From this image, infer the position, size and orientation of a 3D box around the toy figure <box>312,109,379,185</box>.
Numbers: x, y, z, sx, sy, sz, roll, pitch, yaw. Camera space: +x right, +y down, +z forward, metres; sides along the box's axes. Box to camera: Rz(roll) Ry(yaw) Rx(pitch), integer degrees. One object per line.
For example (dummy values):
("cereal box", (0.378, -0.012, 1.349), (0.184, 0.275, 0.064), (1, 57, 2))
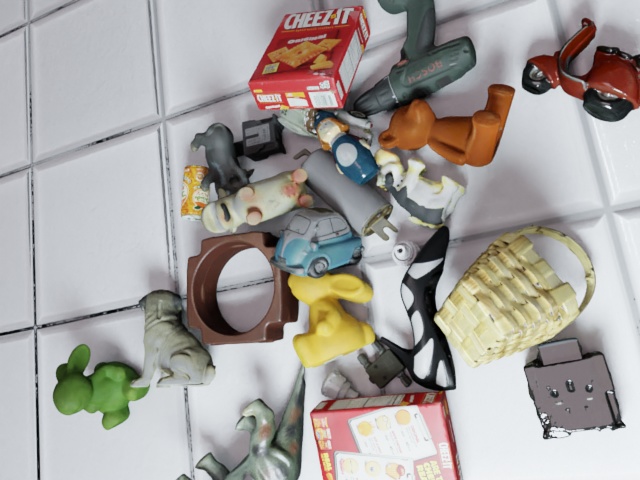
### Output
("toy figure", (0.038, -0.165, 0.916), (0.064, 0.057, 0.154), (-36, 77, -7))

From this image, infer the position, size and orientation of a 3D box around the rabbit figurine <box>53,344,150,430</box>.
("rabbit figurine", (-0.443, 0.280, 1.044), (0.121, 0.170, 0.159), (-44, 69, 10))

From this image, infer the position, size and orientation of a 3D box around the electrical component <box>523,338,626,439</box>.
("electrical component", (0.364, 0.213, 0.783), (0.115, 0.058, 0.134), (-17, 75, 17))

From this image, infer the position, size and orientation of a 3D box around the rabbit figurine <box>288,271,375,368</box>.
("rabbit figurine", (0.010, 0.114, 0.912), (0.162, 0.121, 0.173), (-30, 70, 10))

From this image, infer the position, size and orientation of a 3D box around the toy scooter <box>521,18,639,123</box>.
("toy scooter", (0.421, -0.270, 0.832), (0.184, 0.075, 0.135), (33, 93, 29))

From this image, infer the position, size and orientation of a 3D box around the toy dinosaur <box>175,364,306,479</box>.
("toy dinosaur", (-0.111, 0.409, 0.921), (0.192, 0.131, 0.405), (45, 95, 10))

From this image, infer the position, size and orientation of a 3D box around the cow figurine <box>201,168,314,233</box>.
("cow figurine", (-0.117, -0.067, 0.948), (0.195, 0.127, 0.085), (-21, 98, -9))

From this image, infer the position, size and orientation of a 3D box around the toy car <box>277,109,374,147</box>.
("toy car", (0.009, -0.215, 0.988), (0.202, 0.056, 0.073), (29, 124, 25))

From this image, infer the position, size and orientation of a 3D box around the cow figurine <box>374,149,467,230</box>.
("cow figurine", (0.153, -0.088, 0.917), (0.168, 0.068, 0.098), (31, 100, 25))

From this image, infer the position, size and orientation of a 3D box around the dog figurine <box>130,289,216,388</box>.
("dog figurine", (-0.268, 0.181, 1.022), (0.172, 0.121, 0.190), (-3, 72, 11))

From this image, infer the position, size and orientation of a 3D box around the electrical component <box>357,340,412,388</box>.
("electrical component", (0.109, 0.218, 0.906), (0.063, 0.021, 0.094), (-46, 69, 10))

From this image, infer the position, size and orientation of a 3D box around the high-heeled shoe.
("high-heeled shoe", (0.196, 0.112, 0.859), (0.145, 0.086, 0.248), (27, 96, 20))

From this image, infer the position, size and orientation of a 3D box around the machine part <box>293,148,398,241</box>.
("machine part", (0.045, -0.086, 0.954), (0.243, 0.079, 0.079), (44, 99, 24))

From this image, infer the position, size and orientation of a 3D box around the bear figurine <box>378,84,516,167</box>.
("bear figurine", (0.201, -0.196, 0.885), (0.196, 0.131, 0.120), (24, 54, 20))

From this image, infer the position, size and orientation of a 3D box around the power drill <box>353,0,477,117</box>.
("power drill", (0.150, -0.342, 0.951), (0.232, 0.086, 0.207), (-12, 72, 29))

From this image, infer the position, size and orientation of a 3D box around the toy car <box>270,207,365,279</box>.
("toy car", (-0.002, -0.003, 0.905), (0.109, 0.161, 0.102), (23, 121, 51))

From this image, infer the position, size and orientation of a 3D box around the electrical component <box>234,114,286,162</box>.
("electrical component", (-0.128, -0.197, 1.061), (0.119, 0.047, 0.075), (-6, 79, 20))

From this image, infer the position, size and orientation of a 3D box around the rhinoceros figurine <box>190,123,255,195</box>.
("rhinoceros figurine", (-0.176, -0.131, 1.039), (0.112, 0.073, 0.190), (-11, 100, 39))

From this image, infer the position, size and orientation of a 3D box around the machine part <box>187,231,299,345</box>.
("machine part", (-0.143, 0.091, 0.998), (0.201, 0.087, 0.201), (-7, 77, 21))
